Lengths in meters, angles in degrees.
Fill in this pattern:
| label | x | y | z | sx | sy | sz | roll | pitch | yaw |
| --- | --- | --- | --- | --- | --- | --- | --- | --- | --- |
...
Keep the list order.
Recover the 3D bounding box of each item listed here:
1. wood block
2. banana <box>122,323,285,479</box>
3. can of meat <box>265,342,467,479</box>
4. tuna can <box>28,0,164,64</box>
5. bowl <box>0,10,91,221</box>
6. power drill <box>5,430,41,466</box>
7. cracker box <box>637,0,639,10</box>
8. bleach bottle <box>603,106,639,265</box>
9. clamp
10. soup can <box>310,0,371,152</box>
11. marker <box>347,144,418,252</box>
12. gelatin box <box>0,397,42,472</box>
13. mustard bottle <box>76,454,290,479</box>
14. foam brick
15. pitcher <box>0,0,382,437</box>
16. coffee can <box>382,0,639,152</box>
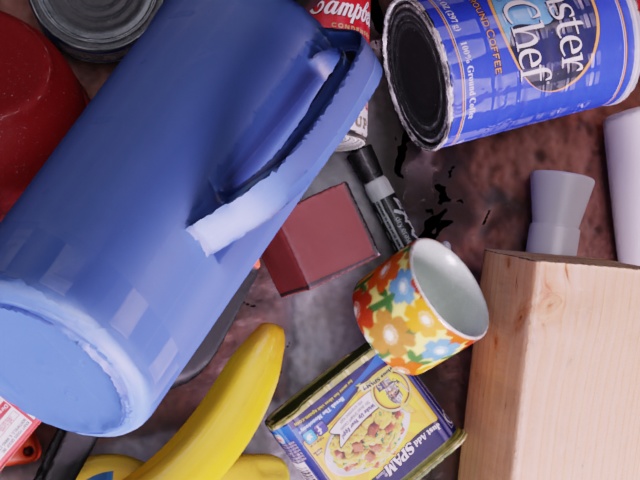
| label | x | y | z | sx | sy | sz | roll | pitch | yaw |
| --- | --- | --- | --- | --- | --- | --- | --- | --- | --- |
| wood block | 0.148 | 0.114 | 0.678 | 0.090 | 0.090 | 0.206 | 5 | 93 | -13 |
| banana | -0.084 | 0.123 | 0.606 | 0.197 | 0.037 | 0.069 | -35 | 130 | -35 |
| can of meat | 0.028 | 0.121 | 0.683 | 0.102 | 0.057 | 0.084 | -37 | 92 | -15 |
| tuna can | -0.135 | -0.153 | 0.652 | 0.086 | 0.034 | 0.086 | 0 | 88 | -6 |
| bowl | -0.203 | -0.085 | 0.611 | 0.162 | 0.055 | 0.162 | 11 | 52 | -14 |
| power drill | -0.210 | 0.040 | 0.634 | 0.184 | 0.057 | 0.187 | -4 | 83 | -17 |
| cracker box | 0.278 | -0.188 | 0.693 | 0.072 | 0.214 | 0.164 | -37 | 94 | -15 |
| bleach bottle | 0.262 | 0.031 | 0.747 | 0.102 | 0.068 | 0.251 | -6 | 88 | -15 |
| clamp | -0.131 | 0.048 | 0.616 | 0.209 | 0.036 | 0.164 | -35 | 101 | -24 |
| soup can | -0.001 | -0.113 | 0.693 | 0.068 | 0.069 | 0.102 | 3 | 84 | -14 |
| marker | 0.051 | -0.012 | 0.721 | 0.020 | 0.020 | 0.121 | -28 | 91 | -15 |
| gelatin box | -0.181 | 0.068 | 0.558 | 0.089 | 0.030 | 0.073 | 43 | 71 | -13 |
| mustard bottle | -0.115 | 0.177 | 0.641 | 0.191 | 0.058 | 0.096 | 3 | 83 | -13 |
| foam brick | -0.004 | 0.001 | 0.676 | 0.053 | 0.078 | 0.051 | -26 | 90 | -17 |
| pitcher | -0.075 | -0.023 | 0.553 | 0.145 | 0.149 | 0.242 | 24 | 50 | 5 |
| coffee can | 0.125 | -0.124 | 0.707 | 0.140 | 0.103 | 0.103 | -15 | 88 | -15 |
